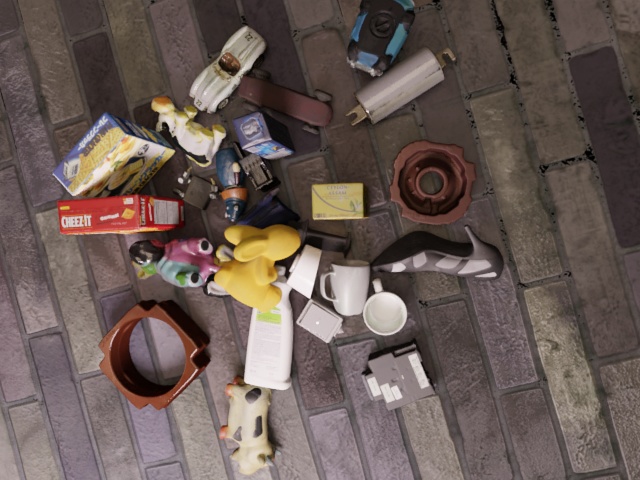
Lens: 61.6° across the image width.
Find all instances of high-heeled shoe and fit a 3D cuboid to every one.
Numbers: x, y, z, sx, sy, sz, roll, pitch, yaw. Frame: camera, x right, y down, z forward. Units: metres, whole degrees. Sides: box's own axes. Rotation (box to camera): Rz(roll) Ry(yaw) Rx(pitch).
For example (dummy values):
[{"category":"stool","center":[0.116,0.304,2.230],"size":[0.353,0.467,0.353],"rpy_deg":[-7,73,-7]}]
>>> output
[{"category":"high-heeled shoe","center":[0.239,0.053,1.092],"size":[0.249,0.086,0.145],"rpy_deg":[-21,119,25]}]

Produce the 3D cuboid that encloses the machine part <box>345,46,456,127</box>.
[{"category":"machine part","center":[0.157,-0.308,1.074],"size":[0.243,0.079,0.079],"rpy_deg":[-33,87,9]}]

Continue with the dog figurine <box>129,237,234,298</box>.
[{"category":"dog figurine","center":[-0.294,0.052,1.143],"size":[0.219,0.191,0.108],"rpy_deg":[2,73,37]}]

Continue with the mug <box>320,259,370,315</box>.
[{"category":"mug","center":[0.052,0.099,1.092],"size":[0.109,0.081,0.107],"rpy_deg":[-7,100,-35]}]

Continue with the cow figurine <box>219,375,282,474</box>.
[{"category":"cow figurine","center":[-0.144,0.398,1.141],"size":[0.127,0.085,0.194],"rpy_deg":[7,91,13]}]

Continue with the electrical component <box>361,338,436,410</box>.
[{"category":"electrical component","center":[0.156,0.278,1.103],"size":[0.134,0.058,0.115],"rpy_deg":[-21,87,9]}]

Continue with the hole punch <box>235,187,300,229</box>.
[{"category":"hole punch","center":[-0.110,-0.039,1.107],"size":[0.142,0.116,0.092],"rpy_deg":[-39,94,9]}]

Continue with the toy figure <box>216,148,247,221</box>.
[{"category":"toy figure","center":[-0.184,-0.116,1.136],"size":[0.058,0.064,0.154],"rpy_deg":[-11,86,-10]}]

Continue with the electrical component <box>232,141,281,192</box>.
[{"category":"electrical component","center":[-0.135,-0.160,1.125],"size":[0.048,0.075,0.119],"rpy_deg":[-27,85,9]}]

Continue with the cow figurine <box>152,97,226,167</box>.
[{"category":"cow figurine","center":[-0.291,-0.232,1.147],"size":[0.167,0.068,0.098],"rpy_deg":[34,126,7]}]

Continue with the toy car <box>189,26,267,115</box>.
[{"category":"toy car","center":[-0.195,-0.356,1.135],"size":[0.073,0.056,0.201],"rpy_deg":[43,97,5]}]

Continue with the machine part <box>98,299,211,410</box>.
[{"category":"machine part","center":[-0.356,0.244,1.164],"size":[0.201,0.087,0.201],"rpy_deg":[45,99,5]}]

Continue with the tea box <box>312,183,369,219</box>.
[{"category":"tea box","center":[0.044,-0.074,1.051],"size":[0.098,0.169,0.068],"rpy_deg":[-1,91,7]}]

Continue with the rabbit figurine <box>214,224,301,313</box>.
[{"category":"rabbit figurine","center":[-0.119,0.031,1.049],"size":[0.173,0.162,0.122],"rpy_deg":[-43,41,8]}]

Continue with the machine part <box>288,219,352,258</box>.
[{"category":"machine part","center":[-0.002,-0.003,1.114],"size":[0.139,0.084,0.039],"rpy_deg":[14,52,-2]}]

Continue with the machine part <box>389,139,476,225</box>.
[{"category":"machine part","center":[0.224,-0.114,1.081],"size":[0.179,0.056,0.179],"rpy_deg":[0,93,8]}]

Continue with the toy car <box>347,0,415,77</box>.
[{"category":"toy car","center":[0.119,-0.401,1.062],"size":[0.109,0.103,0.161],"rpy_deg":[22,98,6]}]

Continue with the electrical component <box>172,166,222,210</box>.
[{"category":"electrical component","center":[-0.263,-0.110,1.158],"size":[0.102,0.045,0.078],"rpy_deg":[33,94,6]}]

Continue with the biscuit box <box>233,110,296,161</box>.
[{"category":"biscuit box","center":[-0.105,-0.201,1.052],"size":[0.059,0.202,0.062],"rpy_deg":[-19,88,10]}]

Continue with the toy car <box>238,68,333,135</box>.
[{"category":"toy car","center":[-0.071,-0.290,1.120],"size":[0.202,0.053,0.089],"rpy_deg":[19,105,3]}]
